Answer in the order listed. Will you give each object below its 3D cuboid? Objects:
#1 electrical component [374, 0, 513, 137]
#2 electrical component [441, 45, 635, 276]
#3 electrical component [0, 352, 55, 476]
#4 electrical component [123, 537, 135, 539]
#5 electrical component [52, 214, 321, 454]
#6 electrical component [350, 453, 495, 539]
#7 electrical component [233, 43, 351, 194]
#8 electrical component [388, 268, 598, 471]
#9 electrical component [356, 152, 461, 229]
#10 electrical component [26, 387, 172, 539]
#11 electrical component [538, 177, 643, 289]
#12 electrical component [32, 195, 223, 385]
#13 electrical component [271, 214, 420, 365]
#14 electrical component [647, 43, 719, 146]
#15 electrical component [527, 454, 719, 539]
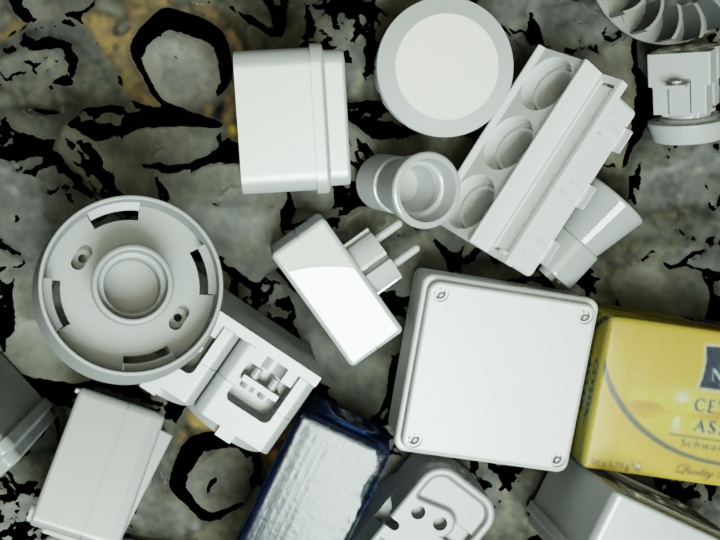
[{"bbox_3d":[0.047,-0.120,0.642,0.080,0.051,0.080,-1,97,-6],"label":"electrical component"},{"bbox_3d":[0.106,-0.063,0.646,0.063,0.079,0.121,30,94,-38],"label":"electrical component"},{"bbox_3d":[-0.240,0.107,0.612,0.109,0.108,0.056,-41,97,0],"label":"electrical component"},{"bbox_3d":[-0.153,0.200,0.660,0.096,0.061,0.061,13,96,0],"label":"electrical component"},{"bbox_3d":[-0.104,0.038,0.627,0.150,0.089,0.061,35,93,-9],"label":"electrical component"},{"bbox_3d":[0.034,0.161,0.672,0.054,0.059,0.095,39,92,-9],"label":"electrical component"},{"bbox_3d":[-0.038,-0.084,0.607,0.057,0.113,0.078,-4,98,-3],"label":"electrical component"},{"bbox_3d":[0.080,0.060,0.666,0.109,0.056,0.108,9,96,-7],"label":"electrical component"},{"bbox_3d":[0.025,-0.050,0.641,0.044,0.065,0.044,-5,101,-24],"label":"electrical component"},{"bbox_3d":[-0.153,0.125,0.634,0.061,0.062,0.096,20,75,-8],"label":"electrical component"},{"bbox_3d":[0.138,-0.021,0.670,0.044,0.044,0.065,41,96,-9],"label":"electrical component"},{"bbox_3d":[-0.119,0.010,0.554,0.099,0.064,0.099,1,86,-14],"label":"electrical component"},{"bbox_3d":[0.000,0.000,0.654,0.076,0.047,0.083,-35,99,-1],"label":"electrical component"},{"bbox_3d":[0.200,-0.107,0.659,0.048,0.066,0.055,3,108,28],"label":"electrical component"},{"bbox_3d":[0.172,0.165,0.664,0.109,0.109,0.056,26,91,-9],"label":"electrical component"}]
